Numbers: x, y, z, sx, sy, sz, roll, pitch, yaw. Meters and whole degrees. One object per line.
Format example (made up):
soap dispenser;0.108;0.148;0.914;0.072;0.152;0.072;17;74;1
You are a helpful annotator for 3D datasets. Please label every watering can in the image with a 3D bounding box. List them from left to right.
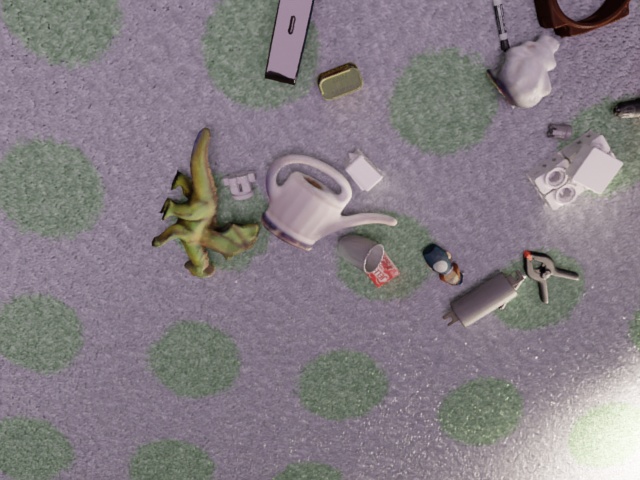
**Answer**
watering can;0.004;-0.064;1.278;0.345;0.106;0.222;32;109;-15

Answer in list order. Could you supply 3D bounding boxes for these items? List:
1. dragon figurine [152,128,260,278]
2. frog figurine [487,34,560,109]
dragon figurine;-0.262;-0.057;1.264;0.241;0.125;0.403;24;120;-19
frog figurine;0.476;-0.382;1.163;0.157;0.124;0.137;-37;91;25
